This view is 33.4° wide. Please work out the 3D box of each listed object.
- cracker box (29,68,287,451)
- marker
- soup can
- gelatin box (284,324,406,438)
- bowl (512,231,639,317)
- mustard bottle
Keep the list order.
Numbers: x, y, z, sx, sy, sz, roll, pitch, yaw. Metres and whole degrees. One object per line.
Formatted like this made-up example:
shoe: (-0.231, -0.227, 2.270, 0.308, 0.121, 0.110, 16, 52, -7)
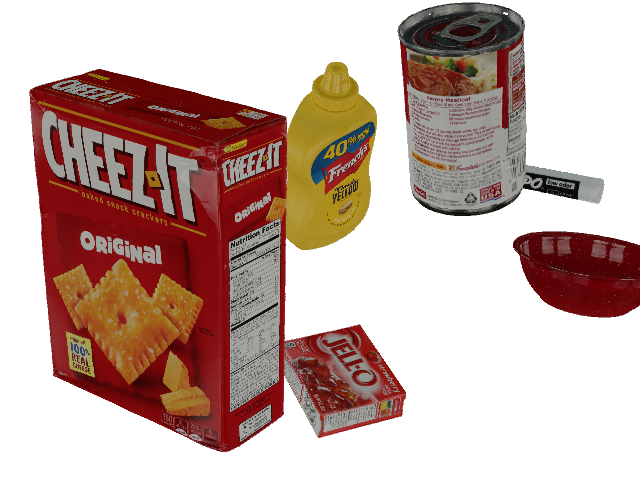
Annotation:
cracker box: (-0.106, 0.012, 0.694, 0.164, 0.214, 0.071, 18, 30, 32)
marker: (0.155, -0.049, 0.818, 0.121, 0.020, 0.020, 14, 6, 24)
soup can: (0.081, -0.074, 0.601, 0.068, 0.102, 0.068, -5, 33, 3)
gelatin box: (0.016, 0.109, 0.847, 0.073, 0.030, 0.089, -11, 39, -20)
bowl: (0.276, 0.038, 1.099, 0.162, 0.055, 0.162, 5, 17, -2)
mustard bottle: (0.009, -0.083, 0.983, 0.096, 0.192, 0.058, -30, 55, -28)
